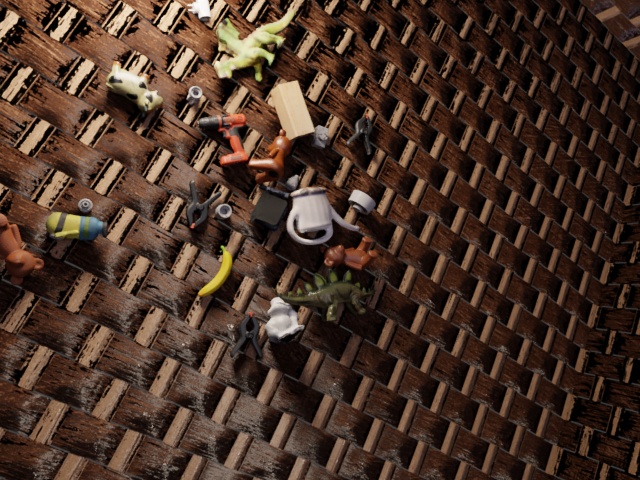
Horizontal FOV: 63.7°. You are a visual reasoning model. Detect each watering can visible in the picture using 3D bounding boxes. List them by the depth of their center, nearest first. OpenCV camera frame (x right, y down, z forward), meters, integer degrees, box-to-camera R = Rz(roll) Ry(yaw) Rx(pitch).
[{"bbox_3d":[0.006,-0.102,2.021,0.350,0.103,0.224,-11,89,-39],"label":"watering can"}]

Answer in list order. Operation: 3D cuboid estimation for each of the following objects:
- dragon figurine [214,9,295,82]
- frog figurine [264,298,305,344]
[{"bbox_3d":[-0.272,-0.762,1.956,0.242,0.121,0.416,25,73,-13],"label":"dragon figurine"},{"bbox_3d":[-0.148,0.300,1.916,0.138,0.120,0.162,-29,62,-17],"label":"frog figurine"}]
